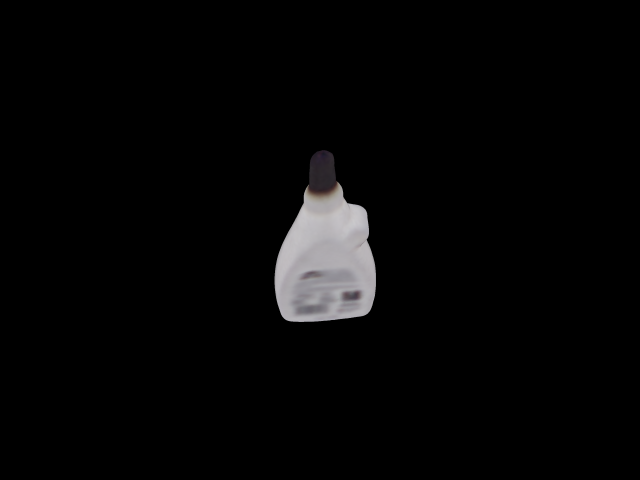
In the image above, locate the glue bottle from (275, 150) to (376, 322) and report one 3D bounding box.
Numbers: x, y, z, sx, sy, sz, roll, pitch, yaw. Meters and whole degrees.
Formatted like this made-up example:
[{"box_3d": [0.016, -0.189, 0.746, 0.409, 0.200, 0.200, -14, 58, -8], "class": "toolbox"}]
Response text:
[{"box_3d": [0.004, 0.001, 0.400, 0.078, 0.173, 0.037, -3, 54, -2], "class": "glue bottle"}]
